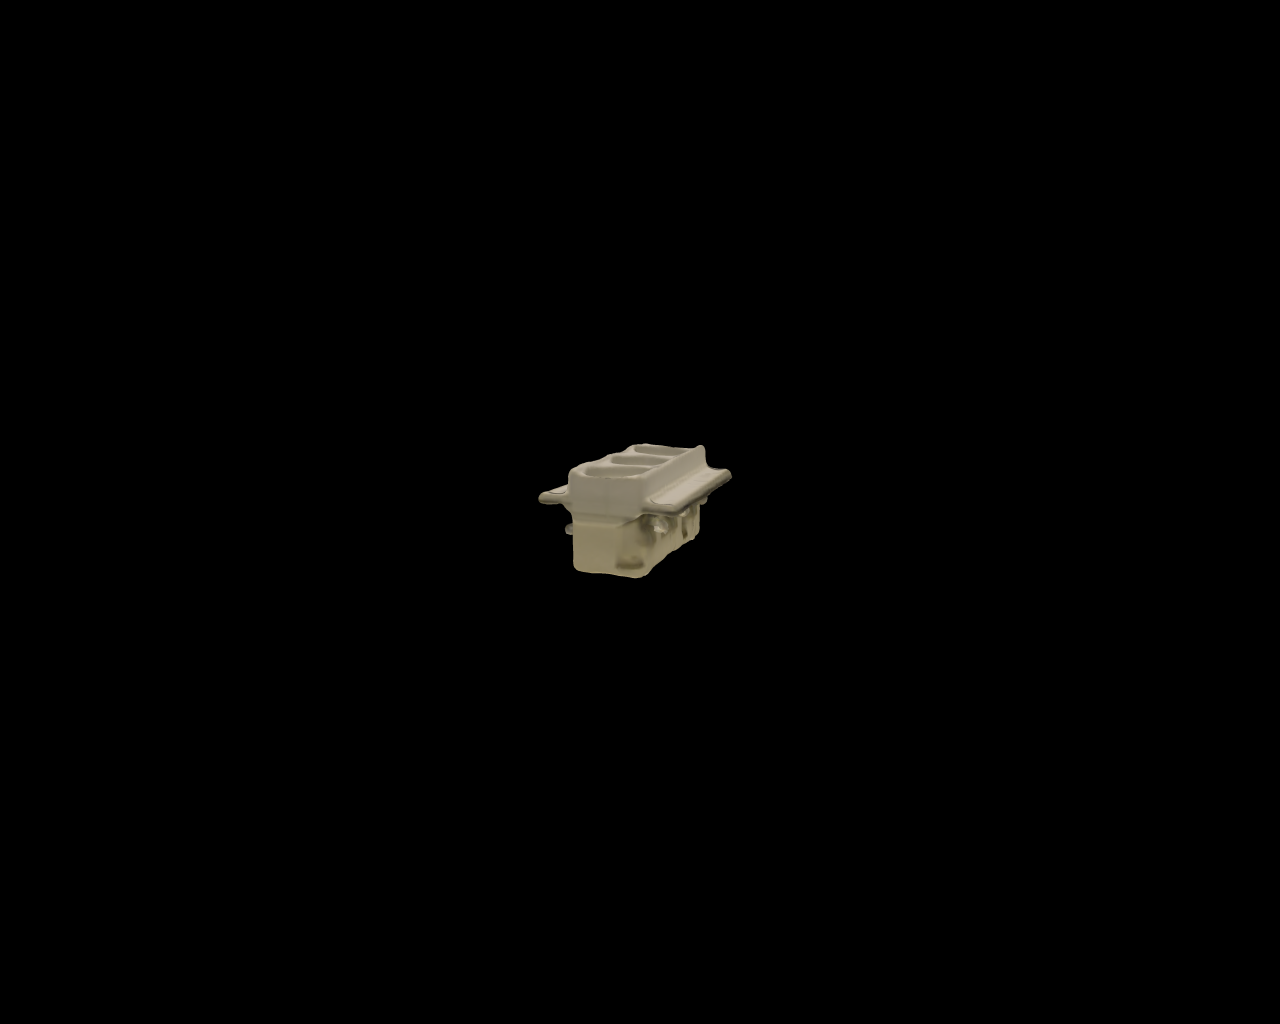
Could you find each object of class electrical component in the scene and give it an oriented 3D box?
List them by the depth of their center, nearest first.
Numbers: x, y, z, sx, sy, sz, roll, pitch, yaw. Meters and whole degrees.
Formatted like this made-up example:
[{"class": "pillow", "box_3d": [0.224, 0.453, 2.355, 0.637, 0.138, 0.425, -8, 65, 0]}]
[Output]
[{"class": "electrical component", "box_3d": [0.001, -0.003, 0.650, 0.079, 0.063, 0.121, 4, 13, 19]}]
